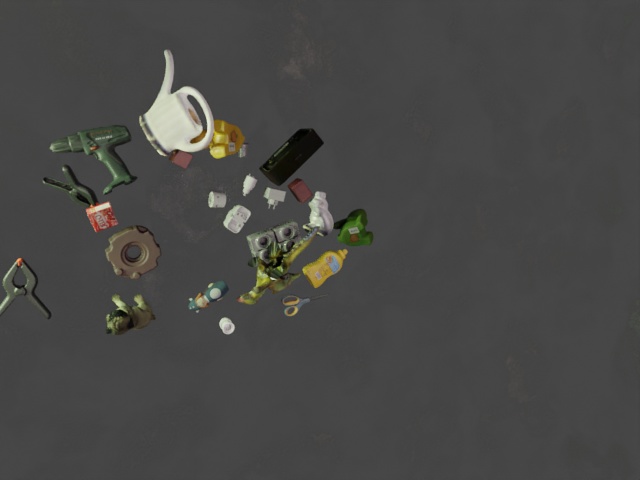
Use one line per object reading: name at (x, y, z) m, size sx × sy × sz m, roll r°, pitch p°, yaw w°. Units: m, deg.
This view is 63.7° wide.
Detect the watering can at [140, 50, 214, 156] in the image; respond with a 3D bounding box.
watering can at (-0.477, -0.419, 1.646) m, size 0.224 × 0.103 × 0.350 m, roll -32°, pitch 81°, yaw 6°

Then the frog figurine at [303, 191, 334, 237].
frog figurine at (0.006, -0.098, 1.951) m, size 0.136 × 0.123 × 0.160 m, roll 36°, pitch 74°, yaw -60°

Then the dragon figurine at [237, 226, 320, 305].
dragon figurine at (-0.140, 0.111, 1.900) m, size 0.410 × 0.124 × 0.239 m, roll -35°, pitch 158°, yaw -1°
